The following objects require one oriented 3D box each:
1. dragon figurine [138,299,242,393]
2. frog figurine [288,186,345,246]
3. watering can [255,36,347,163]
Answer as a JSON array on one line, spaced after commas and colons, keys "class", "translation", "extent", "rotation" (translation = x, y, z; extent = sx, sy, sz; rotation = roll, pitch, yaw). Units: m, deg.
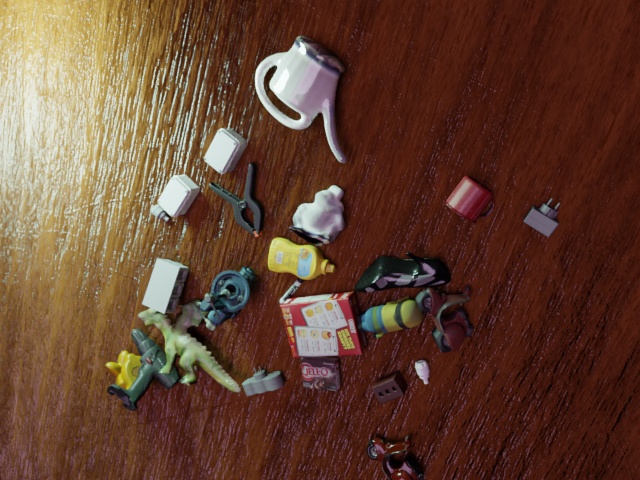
[{"class": "dragon figurine", "translation": [-0.403, 0.311, 1.627], "extent": [0.411, 0.122, 0.241], "rotation": [12, 97, 20]}, {"class": "frog figurine", "translation": [0.004, -0.070, 1.388], "extent": [0.138, 0.120, 0.161], "rotation": [15, 71, 28]}, {"class": "watering can", "translation": [-0.015, -0.372, 1.316], "extent": [0.350, 0.105, 0.221], "rotation": [41, 112, 13]}]
